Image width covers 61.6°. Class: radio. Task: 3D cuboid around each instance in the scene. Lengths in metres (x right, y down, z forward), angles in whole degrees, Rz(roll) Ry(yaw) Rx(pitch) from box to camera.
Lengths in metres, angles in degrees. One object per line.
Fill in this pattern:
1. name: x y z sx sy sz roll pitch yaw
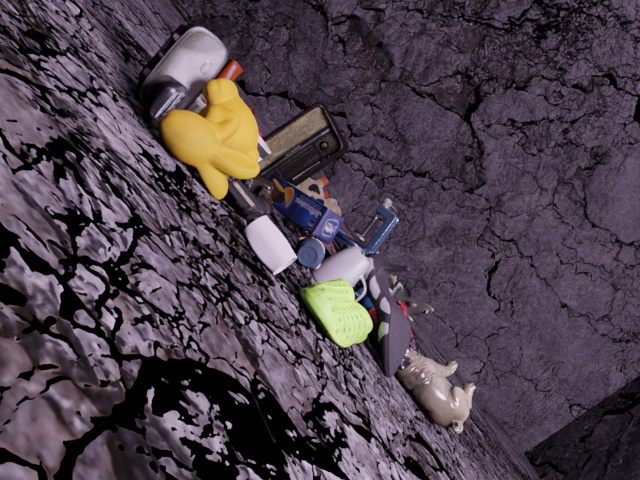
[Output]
1. radio: -0.058 -0.197 1.210 0.131 0.230 0.073 56 6 -13

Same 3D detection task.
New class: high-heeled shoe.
1. high-heeled shoe: 0.108 0.143 1.082 0.086 0.145 0.248 31 65 -44

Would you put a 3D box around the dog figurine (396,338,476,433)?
1. dog figurine: 0.208 0.291 1.088 0.190 0.121 0.172 31 14 -34

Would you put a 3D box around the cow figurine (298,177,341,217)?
1. cow figurine: -0.035 -0.097 1.286 0.195 0.127 0.085 29 -32 22

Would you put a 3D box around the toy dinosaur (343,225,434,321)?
1. toy dinosaur: 0.138 0.095 1.545 0.405 0.131 0.192 47 6 3

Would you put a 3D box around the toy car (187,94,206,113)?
1. toy car: -0.250 -0.281 0.977 0.056 0.073 0.202 43 11 -52

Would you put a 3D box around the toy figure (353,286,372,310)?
1. toy figure: 0.134 0.144 1.370 0.089 0.082 0.180 62 -2 -24

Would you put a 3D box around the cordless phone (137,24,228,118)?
1. cordless phone: -0.199 -0.238 0.764 0.088 0.146 0.184 41 7 -22

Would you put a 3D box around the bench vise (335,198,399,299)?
1. bench vise: 0.107 0.018 1.233 0.224 0.240 0.128 38 5 19

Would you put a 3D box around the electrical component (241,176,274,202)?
1. electrical component: -0.120 -0.096 1.047 0.078 0.045 0.102 20 15 -18

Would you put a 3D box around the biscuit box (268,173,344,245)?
1. biscuit box: -0.040 -0.065 1.073 0.203 0.063 0.059 35 4 43

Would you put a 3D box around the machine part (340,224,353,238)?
1. machine part: 0.032 0.000 1.402 0.201 0.087 0.201 51 5 -9

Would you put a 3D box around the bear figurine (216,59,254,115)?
1. bear figurine: -0.210 -0.333 1.330 0.120 0.132 0.195 19 -15 48

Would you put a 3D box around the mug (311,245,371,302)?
1. mug: 0.053 0.069 1.068 0.110 0.107 0.080 53 7 23

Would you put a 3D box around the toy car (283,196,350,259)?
1. toy car: -0.002 -0.004 1.159 0.202 0.089 0.053 56 7 20

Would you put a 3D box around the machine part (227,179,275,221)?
1. machine part: -0.119 -0.065 0.899 0.084 0.039 0.139 45 7 9

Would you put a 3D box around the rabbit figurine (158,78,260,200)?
1. rabbit figurine: -0.166 -0.141 0.780 0.162 0.122 0.173 62 20 0

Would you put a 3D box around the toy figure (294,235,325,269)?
1. toy figure: -0.019 0.023 1.055 0.154 0.058 0.064 -77 167 -84
